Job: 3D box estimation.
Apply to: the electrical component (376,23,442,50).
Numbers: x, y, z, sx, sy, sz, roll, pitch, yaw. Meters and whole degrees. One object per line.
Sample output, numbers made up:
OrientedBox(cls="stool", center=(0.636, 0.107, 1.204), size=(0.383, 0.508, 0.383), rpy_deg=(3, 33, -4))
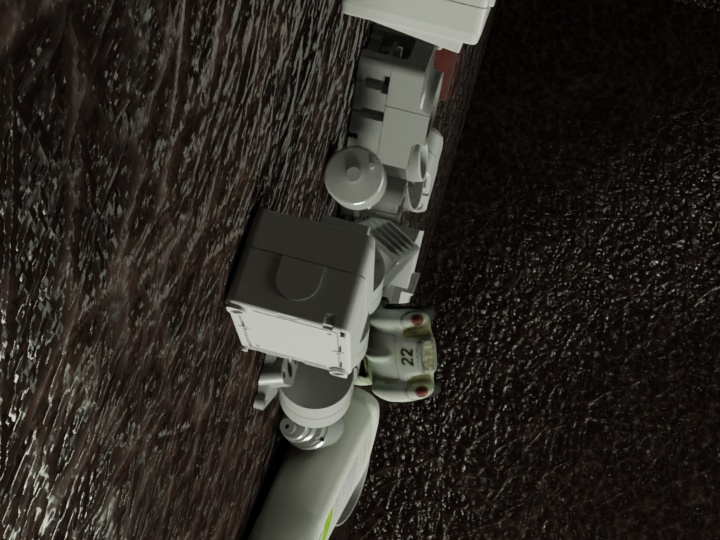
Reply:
OrientedBox(cls="electrical component", center=(0.055, -0.216, 0.796), size=(0.108, 0.060, 0.108), rpy_deg=(15, 90, -85))

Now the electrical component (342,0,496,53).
OrientedBox(cls="electrical component", center=(0.043, -0.165, 0.614), size=(0.061, 0.096, 0.061), rpy_deg=(-67, 171, -59))

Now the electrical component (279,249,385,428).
OrientedBox(cls="electrical component", center=(-0.019, 0.035, 0.758), size=(0.073, 0.052, 0.138), rpy_deg=(95, 11, -61))

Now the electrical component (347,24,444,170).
OrientedBox(cls="electrical component", center=(0.027, -0.124, 0.783), size=(0.089, 0.056, 0.050), rpy_deg=(99, 7, -45))

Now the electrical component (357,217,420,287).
OrientedBox(cls="electrical component", center=(0.000, 0.000, 0.871), size=(0.075, 0.047, 0.083), rpy_deg=(-49, 175, 17))

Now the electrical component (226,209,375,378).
OrientedBox(cls="electrical component", center=(-0.027, 0.012, 0.556), size=(0.096, 0.062, 0.061), rpy_deg=(90, 15, -70))

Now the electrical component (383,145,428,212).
OrientedBox(cls="electrical component", center=(0.023, -0.095, 0.910), size=(0.099, 0.064, 0.099), rpy_deg=(3, 90, -77))

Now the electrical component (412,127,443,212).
OrientedBox(cls="electrical component", center=(0.050, -0.107, 1.085), size=(0.095, 0.054, 0.059), rpy_deg=(91, 14, -68))

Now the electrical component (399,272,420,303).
OrientedBox(cls="electrical component", center=(0.024, 0.024, 1.117), size=(0.042, 0.064, 0.081), rpy_deg=(-66, 169, -56))

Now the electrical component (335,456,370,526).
OrientedBox(cls="electrical component", center=(-0.028, 0.192, 1.031), size=(0.099, 0.064, 0.099), rpy_deg=(15, 90, -85))

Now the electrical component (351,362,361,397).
OrientedBox(cls="electrical component", center=(-0.026, 0.079, 0.839), size=(0.040, 0.046, 0.040), rpy_deg=(15, 90, -85))

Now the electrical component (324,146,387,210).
OrientedBox(cls="electrical component", center=(-0.002, -0.061, 0.741), size=(0.078, 0.040, 0.040), rpy_deg=(26, 78, -85))

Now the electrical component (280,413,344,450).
OrientedBox(cls="electrical component", center=(-0.041, 0.118, 0.826), size=(0.078, 0.040, 0.040), rpy_deg=(15, 90, -70))

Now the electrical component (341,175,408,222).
OrientedBox(cls="electrical component", center=(0.012, -0.059, 0.846), size=(0.040, 0.046, 0.040), rpy_deg=(13, 90, -84))

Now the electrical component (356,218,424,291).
OrientedBox(cls="electrical component", center=(0.019, -0.017, 0.951), size=(0.081, 0.064, 0.042), rpy_deg=(-60, 164, -70))
